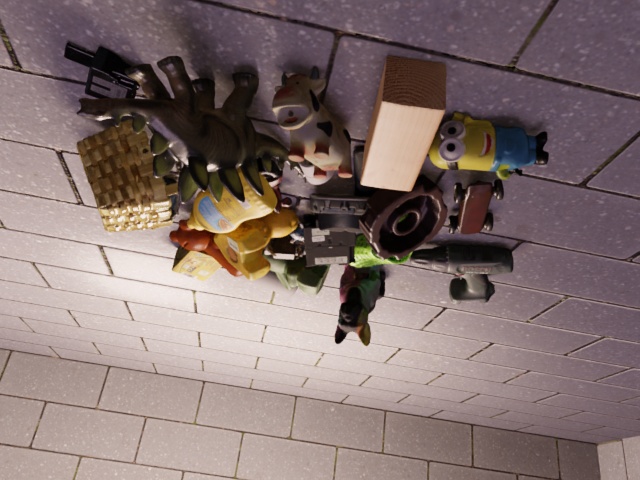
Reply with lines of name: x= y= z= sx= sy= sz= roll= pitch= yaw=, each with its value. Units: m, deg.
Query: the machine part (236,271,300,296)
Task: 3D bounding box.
machine part: x=-0.140 y=0.088 z=1.413 sx=0.243 sy=0.079 sz=0.079 roll=24 pitch=148 yaw=-26

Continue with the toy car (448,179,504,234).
toy car: x=0.296 y=-0.066 z=1.034 sx=0.089 sy=0.053 sz=0.202 roll=-2 pitch=155 yaw=9

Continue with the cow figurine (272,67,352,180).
cow figurine: x=-0.010 y=-0.182 z=0.846 sx=0.086 sy=0.127 sz=0.194 roll=-6 pitch=164 yaw=25

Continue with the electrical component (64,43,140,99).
electrical component: x=-0.342 y=-0.261 z=0.841 sx=0.119 sy=0.048 sz=0.075 roll=21 pitch=149 yaw=-26

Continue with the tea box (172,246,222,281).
tea box: x=-0.304 y=0.039 z=1.373 sx=0.098 sy=0.068 sz=0.169 roll=22 pitch=148 yaw=-26

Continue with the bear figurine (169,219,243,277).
bear figurine: x=-0.239 y=-0.003 z=1.257 sx=0.196 sy=0.132 sz=0.120 roll=35 pitch=143 yaw=-10

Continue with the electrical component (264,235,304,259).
electrical component: x=-0.080 y=0.014 z=1.255 sx=0.102 sy=0.078 sz=0.045 roll=9 pitch=151 yaw=-2

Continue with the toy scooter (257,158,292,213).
toy scooter: x=-0.133 y=-0.094 z=1.075 sx=0.184 sy=0.075 sz=0.135 roll=-15 pitch=146 yaw=29

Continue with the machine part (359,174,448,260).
machine part: x=0.158 y=-0.044 z=1.021 sx=0.179 sy=0.056 sz=0.179 roll=-19 pitch=137 yaw=-19

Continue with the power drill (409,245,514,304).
power drill: x=0.335 y=0.075 z=1.276 sx=0.232 sy=0.086 sz=0.207 roll=-4 pitch=143 yaw=16

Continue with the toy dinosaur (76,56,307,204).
toy dinosaur: x=-0.153 y=-0.156 z=0.830 sx=0.105 sy=0.198 sz=0.471 roll=1 pitch=-175 yaw=34

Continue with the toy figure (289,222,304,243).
toy figure: x=-0.003 y=-0.002 z=1.228 sx=0.154 sy=0.064 sz=0.058 roll=24 pitch=-174 yaw=-19

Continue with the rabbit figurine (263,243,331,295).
rabbit figurine: x=-0.063 y=0.057 z=1.333 sx=0.170 sy=0.121 sz=0.159 roll=24 pitch=160 yaw=7

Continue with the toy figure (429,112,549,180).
toy figure: x=0.267 y=-0.144 z=0.866 sx=0.180 sy=0.082 sz=0.089 roll=4 pitch=150 yaw=3

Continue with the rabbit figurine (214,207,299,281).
rabbit figurine: x=-0.129 y=-0.014 z=1.154 sx=0.163 sy=0.173 sz=0.121 roll=26 pitch=142 yaw=46

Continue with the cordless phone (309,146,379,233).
cordless phone: x=0.050 y=-0.103 z=1.022 sx=0.147 sy=0.089 sz=0.184 roll=3 pitch=141 yaw=8

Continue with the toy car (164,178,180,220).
toy car: x=-0.376 y=-0.095 z=1.122 sx=0.161 sy=0.109 sz=0.103 roll=11 pitch=178 yaw=-29

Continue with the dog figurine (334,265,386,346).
dog figurine: x=0.098 y=0.168 z=1.352 sx=0.109 sy=0.219 sz=0.191 roll=3 pitch=151 yaw=16

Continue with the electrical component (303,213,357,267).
electrical component: x=0.021 y=-0.011 z=1.157 sx=0.115 sy=0.058 sz=0.134 roll=-2 pitch=122 yaw=-3
